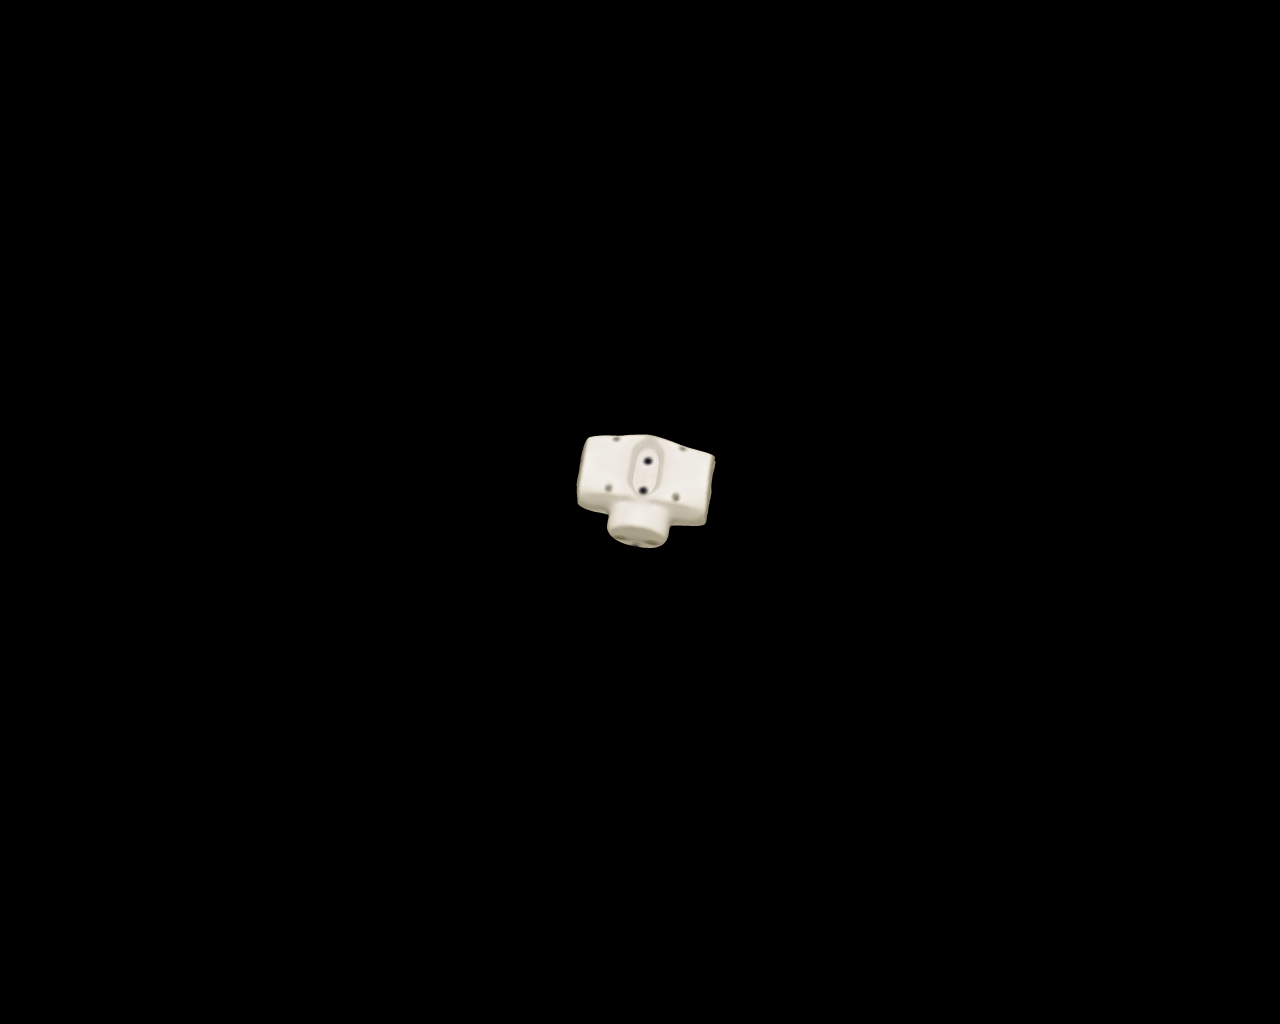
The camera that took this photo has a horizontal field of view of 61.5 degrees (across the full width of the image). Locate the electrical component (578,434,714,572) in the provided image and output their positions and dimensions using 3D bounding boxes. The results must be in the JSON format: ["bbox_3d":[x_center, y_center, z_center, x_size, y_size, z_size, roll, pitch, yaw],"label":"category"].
[{"bbox_3d":[0.001,-0.003,0.650,0.077,0.079,0.043,10,-20,3],"label":"electrical component"}]
